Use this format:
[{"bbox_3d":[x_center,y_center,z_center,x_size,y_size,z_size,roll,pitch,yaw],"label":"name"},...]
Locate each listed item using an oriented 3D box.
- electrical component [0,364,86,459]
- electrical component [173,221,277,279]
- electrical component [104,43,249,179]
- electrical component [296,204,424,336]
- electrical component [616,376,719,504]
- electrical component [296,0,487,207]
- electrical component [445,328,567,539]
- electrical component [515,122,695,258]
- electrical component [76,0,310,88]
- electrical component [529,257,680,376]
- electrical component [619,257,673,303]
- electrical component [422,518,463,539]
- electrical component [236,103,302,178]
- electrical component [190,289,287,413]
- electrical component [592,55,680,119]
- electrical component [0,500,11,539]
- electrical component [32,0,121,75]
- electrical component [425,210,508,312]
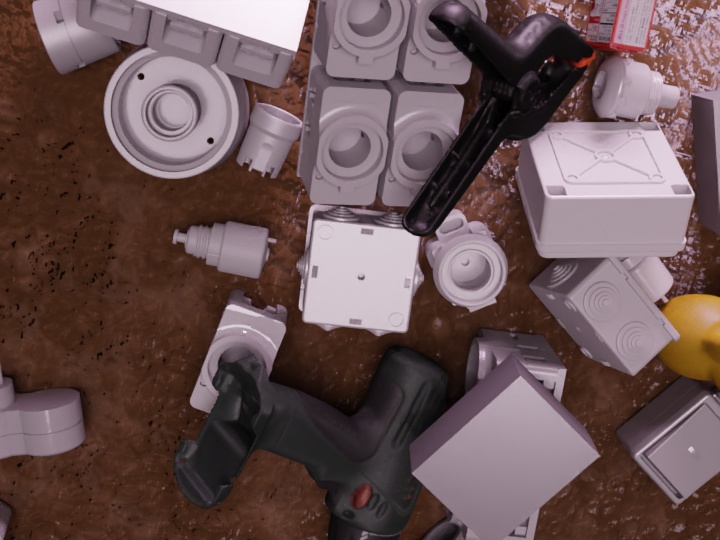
[{"bbox_3d":[-0.292,0.108,0.854,0.138,0.052,0.073,-5,104,-2],"label":"electrical component"},{"bbox_3d":[-0.106,-0.019,0.837,0.078,0.040,0.040,11,103,-5],"label":"electrical component"},{"bbox_3d":[-0.138,-0.119,0.801,0.108,0.060,0.108,-1,104,-2],"label":"electrical component"},{"bbox_3d":[0.000,0.000,0.842,0.100,0.048,0.099,6,103,-4],"label":"electrical component"},{"bbox_3d":[0.270,0.134,0.880,0.096,0.061,0.061,-42,102,7],"label":"electrical component"},{"bbox_3d":[0.021,-0.139,0.769,0.105,0.060,0.186,1,119,-15],"label":"electrical component"},{"bbox_3d":[0.111,0.131,0.857,0.062,0.089,0.150,7,103,-4],"label":"electrical component"},{"bbox_3d":[0.179,-0.062,0.800,0.109,0.108,0.056,-1,127,-2],"label":"electrical component"},{"bbox_3d":[-0.113,-0.196,0.753,0.150,0.061,0.089,16,68,-10],"label":"electrical component"},{"bbox_3d":[0.186,0.031,0.833,0.048,0.100,0.099,-42,102,-5],"label":"electrical component"},{"bbox_3d":[0.215,-0.006,0.854,0.040,0.040,0.078,-38,102,7],"label":"electrical component"},{"bbox_3d":[0.057,0.278,0.910,0.138,0.052,0.073,-40,102,7],"label":"electrical component"},{"bbox_3d":[-0.070,-0.098,0.821,0.040,0.040,0.046,23,108,-8],"label":"electrical component"},{"bbox_3d":[-0.096,0.069,0.851,0.050,0.055,0.089,21,102,-7],"label":"electrical component"},{"bbox_3d":[0.212,-0.136,0.821,0.062,0.048,0.048,8,103,-12],"label":"electrical component"},{"bbox_3d":[-0.332,0.210,0.877,0.096,0.061,0.061,38,99,-18],"label":"electrical component"},{"bbox_3d":[-0.206,-0.177,0.788,0.047,0.055,0.055,-19,104,-2],"label":"electrical component"},{"bbox_3d":[0.084,-0.004,0.840,0.058,0.057,0.078,-22,104,3],"label":"electrical component"}]
